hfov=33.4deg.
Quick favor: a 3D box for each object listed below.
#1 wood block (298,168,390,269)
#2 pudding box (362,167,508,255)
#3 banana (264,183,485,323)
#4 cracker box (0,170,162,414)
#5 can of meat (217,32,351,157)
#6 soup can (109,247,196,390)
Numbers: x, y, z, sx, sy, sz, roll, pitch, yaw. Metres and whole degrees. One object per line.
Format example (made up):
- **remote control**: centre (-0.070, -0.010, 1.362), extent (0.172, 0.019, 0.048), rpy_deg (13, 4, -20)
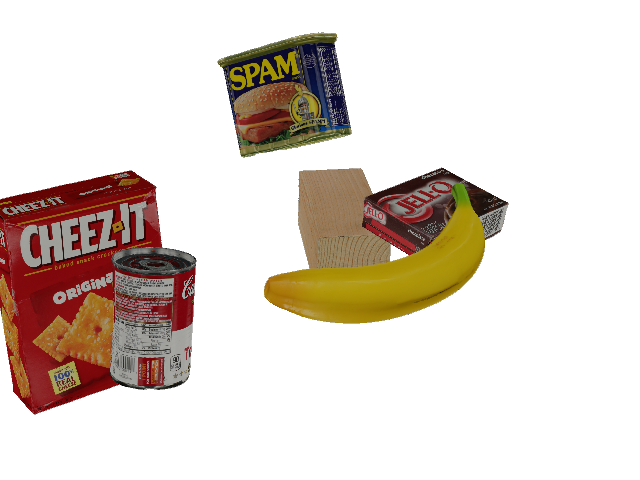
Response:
- **wood block**: centre (0.027, -0.012, 1.389), extent (0.090, 0.090, 0.206), rpy_deg (-2, 27, -8)
- **pudding box**: centre (0.110, -0.025, 1.029), extent (0.113, 0.039, 0.090), rpy_deg (-20, 40, -37)
- **banana**: centre (0.053, 0.020, 0.727), extent (0.197, 0.037, 0.070), rpy_deg (-25, 54, -38)
- **cracker box**: centre (-0.244, 0.052, 1.101), extent (0.163, 0.214, 0.072), rpy_deg (-16, 27, -31)
- **can of meat**: centre (-0.029, -0.119, 0.889), extent (0.102, 0.084, 0.057), rpy_deg (-10, 3, 32)
- **soup can**: centre (-0.138, 0.063, 0.872), extent (0.068, 0.102, 0.068), rpy_deg (4, 15, -1)
